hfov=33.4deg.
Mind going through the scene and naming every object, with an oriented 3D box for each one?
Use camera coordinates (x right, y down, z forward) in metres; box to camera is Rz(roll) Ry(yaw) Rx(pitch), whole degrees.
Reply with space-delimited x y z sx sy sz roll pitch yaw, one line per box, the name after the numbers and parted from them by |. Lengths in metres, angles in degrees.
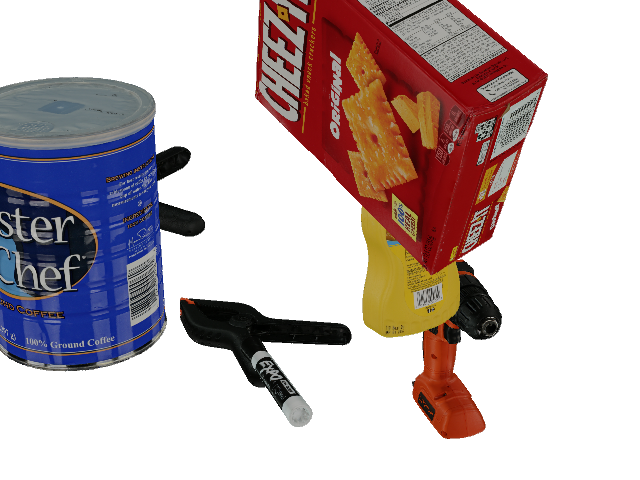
0.143 0.113 1.138 0.057 0.188 0.184 -7 24 -13 | power drill
-0.142 -0.012 0.611 0.103 0.140 0.103 1 26 0 | coffee can
-0.197 -0.050 1.032 0.171 0.039 0.120 2 37 -7 | clamp
0.042 -0.105 0.741 0.072 0.214 0.164 -31 -29 -26 | cracker box
-0.092 0.110 1.238 0.210 0.036 0.164 14 22 29 | clamp
0.081 -0.013 0.964 0.096 0.192 0.058 -16 27 -28 | mustard bottle
-0.036 0.107 0.829 0.020 0.020 0.121 0 21 -23 | marker
